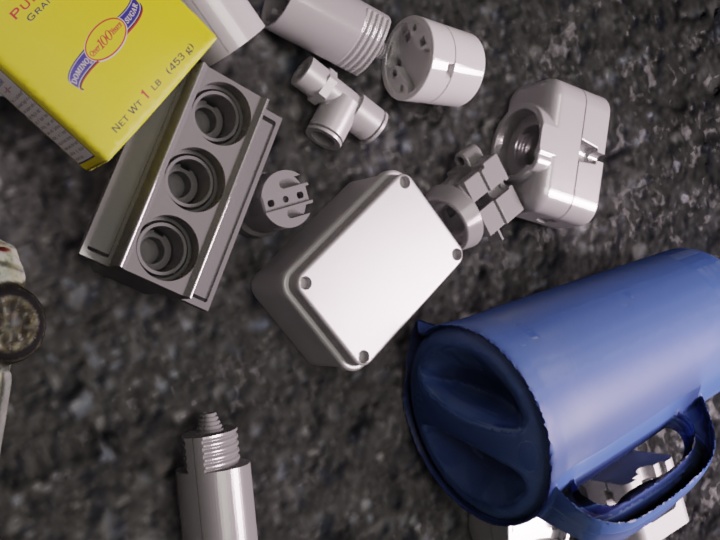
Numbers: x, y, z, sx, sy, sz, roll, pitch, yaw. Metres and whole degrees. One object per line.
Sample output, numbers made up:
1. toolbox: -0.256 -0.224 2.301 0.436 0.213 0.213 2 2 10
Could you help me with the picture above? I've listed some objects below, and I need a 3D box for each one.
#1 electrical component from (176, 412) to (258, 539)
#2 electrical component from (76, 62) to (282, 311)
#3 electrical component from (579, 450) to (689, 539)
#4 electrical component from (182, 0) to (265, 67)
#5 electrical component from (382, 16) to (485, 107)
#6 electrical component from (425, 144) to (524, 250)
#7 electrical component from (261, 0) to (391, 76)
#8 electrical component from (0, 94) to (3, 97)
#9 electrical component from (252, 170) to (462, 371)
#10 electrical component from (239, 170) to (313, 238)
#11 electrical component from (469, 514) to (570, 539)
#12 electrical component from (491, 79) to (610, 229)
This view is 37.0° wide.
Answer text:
1. electrical component: -0.084 0.123 0.622 0.043 0.043 0.081 -6 91 -32
2. electrical component: -0.104 -0.048 0.606 0.079 0.063 0.121 27 74 -28
3. electrical component: 0.178 0.161 0.754 0.050 0.089 0.055 -21 98 -30
4. electrical component: -0.097 -0.164 0.628 0.043 0.043 0.081 -44 110 -25
5. electrical component: 0.049 -0.136 0.711 0.047 0.055 0.055 4 85 -35
6. electrical component: 0.073 -0.044 0.726 0.055 0.048 0.066 -38 107 -35
7. electrical component: -0.017 -0.154 0.676 0.081 0.043 0.043 22 76 -29
8. electrical component: -0.176 -0.140 0.574 0.056 0.050 0.089 -5 90 -31
9. electrical component: 0.000 0.000 0.671 0.113 0.057 0.078 -46 110 -25
10. electrical component: -0.054 -0.041 0.646 0.040 0.046 0.040 2 87 -32
11. electrical component: 0.108 0.173 0.735 0.055 0.047 0.055 2 87 -31
12. electrical component: 0.132 -0.082 0.758 0.059 0.054 0.095 14 81 -30
